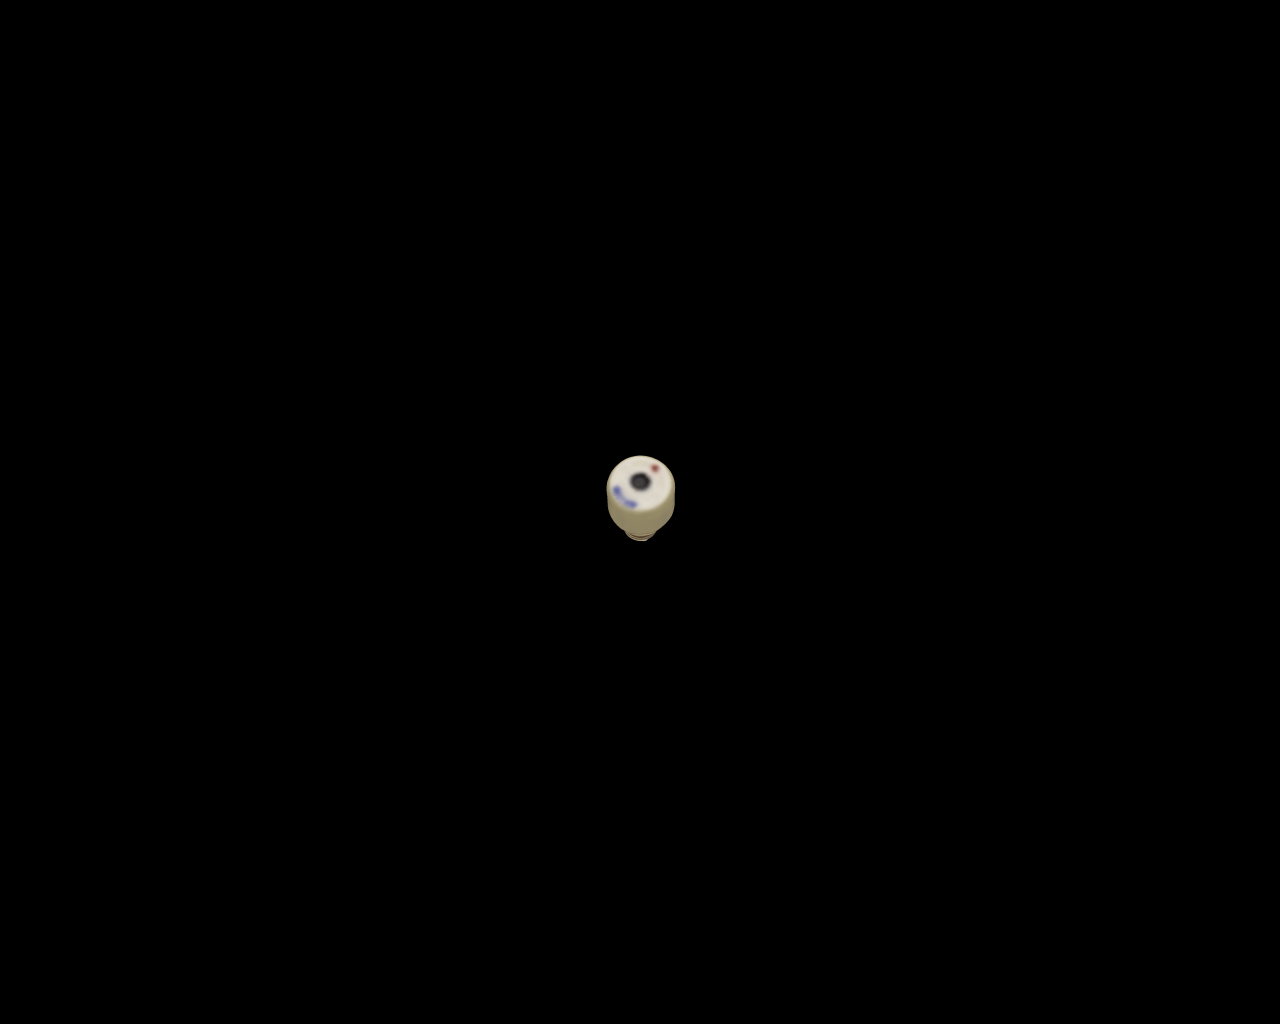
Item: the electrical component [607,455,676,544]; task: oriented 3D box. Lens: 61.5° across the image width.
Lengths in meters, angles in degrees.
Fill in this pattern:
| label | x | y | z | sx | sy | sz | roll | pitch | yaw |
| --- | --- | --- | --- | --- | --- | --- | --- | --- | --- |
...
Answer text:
| label | x | y | z | sx | sy | sz | roll | pitch | yaw |
| --- | --- | --- | --- | --- | --- | --- | --- | --- | --- |
| electrical component | 0.001 | -0.003 | 0.650 | 0.040 | 0.040 | 0.078 | 0 | -27 | 0 |
